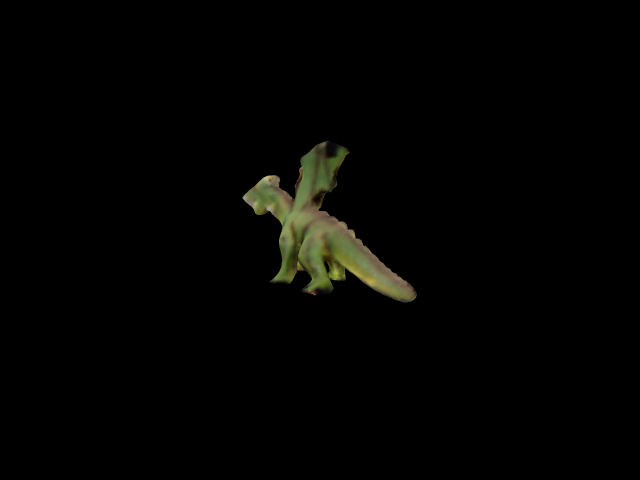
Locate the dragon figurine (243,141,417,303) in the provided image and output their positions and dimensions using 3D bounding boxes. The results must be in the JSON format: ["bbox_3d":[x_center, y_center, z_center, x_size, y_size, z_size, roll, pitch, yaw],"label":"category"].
[{"bbox_3d":[0.003,-0.043,0.850,0.122,0.242,0.410,-3,5,-43],"label":"dragon figurine"}]
